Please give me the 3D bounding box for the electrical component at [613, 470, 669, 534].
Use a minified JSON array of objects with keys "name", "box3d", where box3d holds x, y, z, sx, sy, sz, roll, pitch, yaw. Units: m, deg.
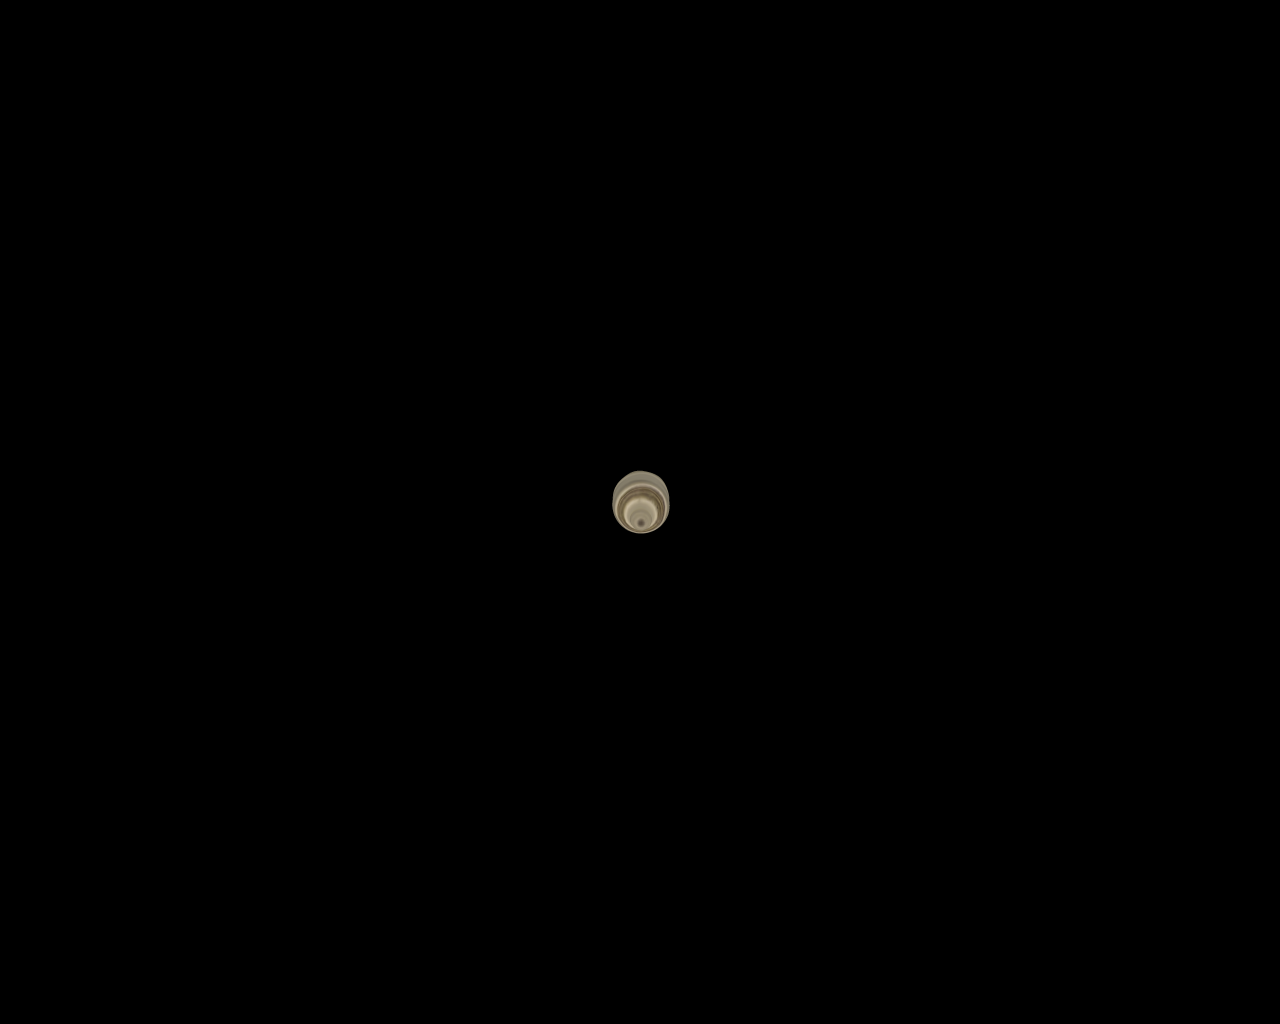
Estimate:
[{"name":"electrical component","box3d":[0.001,-0.003,0.650,0.035,0.035,0.061,0,17,0]}]
